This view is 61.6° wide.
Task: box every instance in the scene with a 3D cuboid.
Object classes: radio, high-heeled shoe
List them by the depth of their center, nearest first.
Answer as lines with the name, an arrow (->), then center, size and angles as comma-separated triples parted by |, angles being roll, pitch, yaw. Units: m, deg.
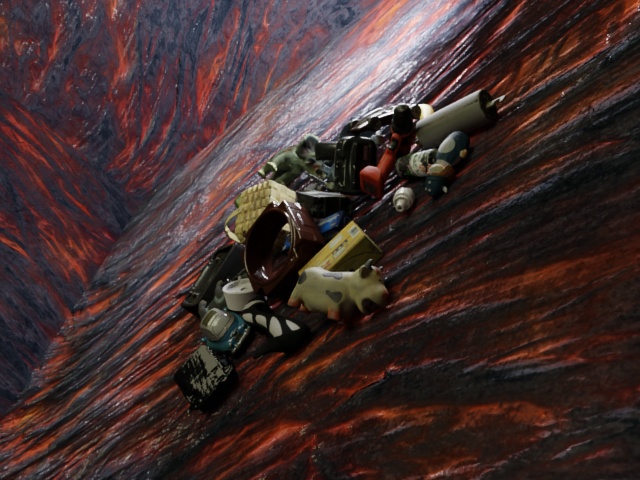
high-heeled shoe -> -0.092, 0.164, 1.180 | 0.145, 0.086, 0.249 | -34, 29, 12
radio -> -0.310, 0.121, 1.592 | 0.131, 0.073, 0.229 | -12, 41, 52

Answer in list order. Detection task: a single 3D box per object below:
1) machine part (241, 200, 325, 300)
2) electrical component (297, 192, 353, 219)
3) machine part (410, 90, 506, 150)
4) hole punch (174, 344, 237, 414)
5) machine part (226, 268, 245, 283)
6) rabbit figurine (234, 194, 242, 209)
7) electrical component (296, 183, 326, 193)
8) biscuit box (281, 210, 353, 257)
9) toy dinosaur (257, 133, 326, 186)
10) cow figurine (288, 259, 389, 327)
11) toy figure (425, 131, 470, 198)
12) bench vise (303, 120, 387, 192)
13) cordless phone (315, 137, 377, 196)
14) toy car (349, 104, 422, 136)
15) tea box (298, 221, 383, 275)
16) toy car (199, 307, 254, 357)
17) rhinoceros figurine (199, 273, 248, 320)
machine part -> -0.094, 0.023, 1.272 | 0.201, 0.087, 0.201 | -50, 47, 27
electrical component -> 0.007, -0.089, 1.356 | 0.134, 0.115, 0.058 | -156, 69, -65
machine part -> 0.303, -0.266, 1.201 | 0.243, 0.079, 0.079 | -22, 34, 43
hole punch -> -0.246, 0.314, 1.205 | 0.142, 0.092, 0.116 | -44, 53, -3
machine part -> -0.206, 0.098, 1.508 | 0.139, 0.039, 0.084 | -37, 31, 16
rabbit figurine -> -0.160, -0.108, 1.662 | 0.170, 0.121, 0.159 | -34, 25, -10
electrical component -> -0.017, -0.124, 1.490 | 0.102, 0.078, 0.045 | 4, 52, 52
biscuit box -> -0.003, -0.004, 1.307 | 0.203, 0.062, 0.059 | -25, 33, 40
toy dinosaur -> -0.095, -0.258, 1.792 | 0.192, 0.131, 0.405 | -38, 18, -13
cow figurine -> 0.044, 0.095, 1.024 | 0.195, 0.085, 0.127 | 9, 78, 35
toy figure -> 0.262, -0.159, 1.128 | 0.154, 0.058, 0.064 | -57, 10, -19
bench vise -> 0.092, -0.234, 1.446 | 0.223, 0.128, 0.241 | -56, 22, -14
cordless phone -> 0.051, -0.187, 1.361 | 0.184, 0.088, 0.146 | 8, 99, 43
toy car -> 0.160, -0.302, 1.333 | 0.202, 0.053, 0.089 | -21, 17, -30
tea box -> 0.042, 0.051, 1.145 | 0.169, 0.068, 0.098 | -44, 24, 8
toy car -> -0.237, 0.216, 1.299 | 0.109, 0.103, 0.162 | -56, 24, -18
rhinoceros figurine -> -0.248, 0.159, 1.438 | 0.190, 0.073, 0.112 | -44, 23, 6
